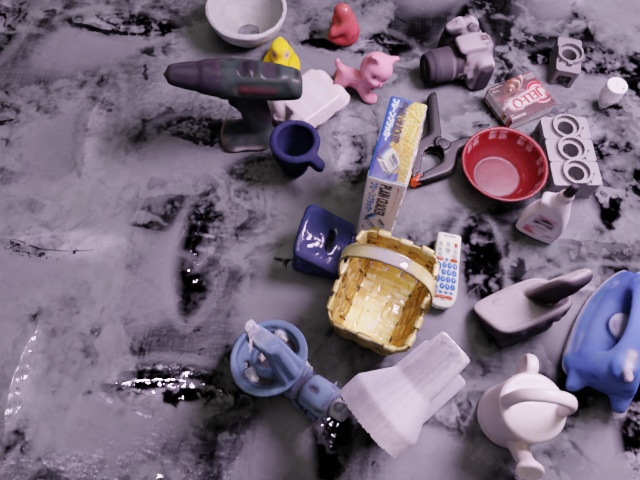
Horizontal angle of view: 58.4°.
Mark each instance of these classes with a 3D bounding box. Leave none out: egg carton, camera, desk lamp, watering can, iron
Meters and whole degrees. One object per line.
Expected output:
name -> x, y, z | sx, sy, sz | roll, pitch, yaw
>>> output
egg carton -> -0.022, -0.264, 1.117 | 0.150, 0.069, 0.107 | -41, 74, -17
camera -> 0.271, -0.380, 1.161 | 0.137, 0.101, 0.143 | -14, 68, -8
desk lamp -> 0.130, 0.216, 0.834 | 0.203, 0.213, 0.117 | -37, 72, -16
watering can -> 0.306, 0.254, 0.835 | 0.101, 0.194, 0.173 | -9, 67, -6
iron -> 0.489, 0.136, 0.921 | 0.118, 0.141, 0.258 | 24, 68, 9

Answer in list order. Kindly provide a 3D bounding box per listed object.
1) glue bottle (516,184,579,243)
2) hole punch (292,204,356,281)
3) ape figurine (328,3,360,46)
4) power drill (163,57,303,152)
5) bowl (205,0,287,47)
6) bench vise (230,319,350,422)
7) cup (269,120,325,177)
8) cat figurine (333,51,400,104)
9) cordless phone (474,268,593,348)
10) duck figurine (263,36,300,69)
glue bottle -> 0.400, -0.052, 0.983 | 0.078, 0.173, 0.037 | 23, 68, 8
hole punch -> 0.009, 0.004, 0.990 | 0.101, 0.091, 0.109 | 15, 67, 5
ape figurine -> 0.047, -0.454, 1.190 | 0.076, 0.092, 0.078 | 39, 71, 14
power drill -> -0.145, -0.246, 1.029 | 0.229, 0.208, 0.075 | -7, 67, -5
bowl -> -0.151, -0.461, 1.196 | 0.167, 0.075, 0.167 | 1, 66, -2
bench vise -> -0.042, 0.179, 0.841 | 0.207, 0.220, 0.121 | 17, 67, 6
cup -> -0.036, -0.152, 1.054 | 0.117, 0.095, 0.092 | 42, 71, 15
cat figurine -> 0.087, -0.332, 1.124 | 0.127, 0.118, 0.067 | 9, 66, 2
cordless phone -> 0.338, 0.094, 0.910 | 0.148, 0.185, 0.094 | -24, 69, -12
duck figurine -> -0.079, -0.371, 1.153 | 0.077, 0.086, 0.104 | -2, 66, -2
